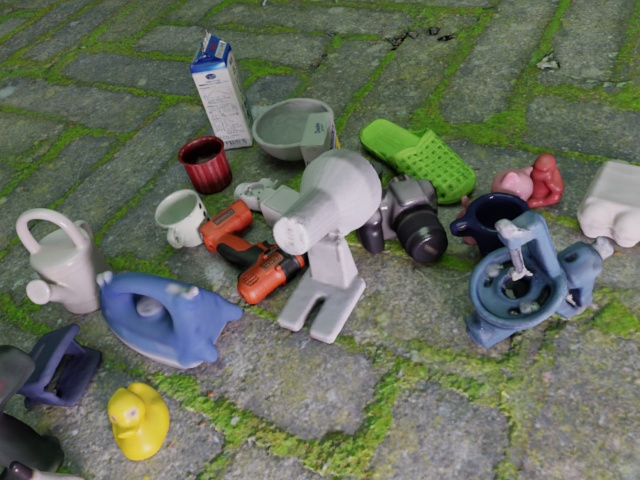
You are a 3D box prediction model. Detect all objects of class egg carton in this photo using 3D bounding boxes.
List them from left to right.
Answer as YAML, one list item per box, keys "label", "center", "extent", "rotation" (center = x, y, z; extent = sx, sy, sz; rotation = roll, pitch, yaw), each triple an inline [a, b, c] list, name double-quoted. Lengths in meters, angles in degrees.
- label: "egg carton"
  center: [0.464, -0.059, 0.878]
  extent: [0.107, 0.069, 0.150]
  rotation: [19, 54, 29]

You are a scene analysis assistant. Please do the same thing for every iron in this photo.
- label: "iron"
  center: [-0.256, 0.095, 0.859]
  extent: [0.257, 0.142, 0.119]
  rotation: [9, 50, 22]

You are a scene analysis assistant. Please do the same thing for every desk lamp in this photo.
- label: "desk lamp"
  center: [0.008, 0.003, 0.831]
  extent: [0.117, 0.214, 0.203]
  rotation: [13, 51, 25]

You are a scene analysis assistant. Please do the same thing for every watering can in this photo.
- label: "watering can"
  center: [-0.413, 0.030, 0.925]
  extent: [0.101, 0.194, 0.172]
  rotation: [-21, 45, -6]

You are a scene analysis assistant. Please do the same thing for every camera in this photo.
- label: "camera"
  center: [0.134, -0.030, 0.911]
  extent: [0.143, 0.101, 0.136]
  rotation: [-19, 45, -4]

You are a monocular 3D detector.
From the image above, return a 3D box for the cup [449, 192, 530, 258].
- label: "cup"
  center: [0.254, -0.007, 0.862]
  extent: [0.117, 0.095, 0.091]
  rotation: [-13, 45, 2]

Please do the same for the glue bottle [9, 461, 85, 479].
- label: "glue bottle"
  center: [-0.303, 0.295, 0.654]
  extent: [0.037, 0.173, 0.078]
  rotation: [-21, 45, -6]

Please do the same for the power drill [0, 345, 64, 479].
- label: "power drill"
  center: [-0.414, 0.255, 0.696]
  extent: [0.075, 0.209, 0.230]
  rotation: [6, 48, 20]

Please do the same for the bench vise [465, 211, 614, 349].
- label: "bench vise"
  center: [0.276, 0.025, 0.736]
  extent: [0.208, 0.220, 0.121]
  rotation: [-37, 49, -21]

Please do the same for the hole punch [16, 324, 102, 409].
- label: "hole punch"
  center: [-0.399, 0.184, 0.844]
  extent: [0.101, 0.091, 0.108]
  rotation: [1, 47, 15]

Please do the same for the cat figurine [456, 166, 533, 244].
- label: "cat figurine"
  center: [0.278, -0.065, 0.896]
  extent: [0.128, 0.118, 0.067]
  rotation: [-15, 45, 0]

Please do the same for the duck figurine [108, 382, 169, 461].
- label: "duck figurine"
  center: [-0.251, 0.230, 0.766]
  extent: [0.077, 0.086, 0.104]
  rotation: [-16, 45, -1]

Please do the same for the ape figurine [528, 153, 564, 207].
- label: "ape figurine"
  center: [0.359, -0.101, 0.929]
  extent: [0.076, 0.092, 0.077]
  rotation: [-40, 50, -23]

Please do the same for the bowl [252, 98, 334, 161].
- label: "bowl"
  center: [-0.048, -0.210, 1.151]
  extent: [0.167, 0.075, 0.167]
  rotation: [-7, 45, 8]
